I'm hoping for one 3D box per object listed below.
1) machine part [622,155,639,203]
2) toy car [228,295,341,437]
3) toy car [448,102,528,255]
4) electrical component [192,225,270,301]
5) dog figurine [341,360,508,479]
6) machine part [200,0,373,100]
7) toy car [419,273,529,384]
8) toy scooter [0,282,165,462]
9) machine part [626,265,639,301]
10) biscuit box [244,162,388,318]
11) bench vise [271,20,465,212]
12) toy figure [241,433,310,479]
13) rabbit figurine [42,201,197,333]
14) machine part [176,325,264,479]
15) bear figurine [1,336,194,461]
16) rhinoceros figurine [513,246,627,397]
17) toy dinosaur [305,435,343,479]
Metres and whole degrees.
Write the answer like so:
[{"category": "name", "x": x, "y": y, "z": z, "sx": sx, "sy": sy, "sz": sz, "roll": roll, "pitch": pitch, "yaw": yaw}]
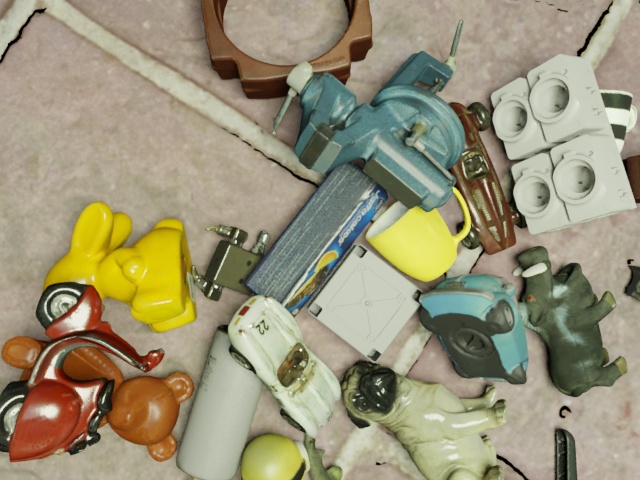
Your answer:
[{"category": "machine part", "x": 0.431, "y": -0.072, "z": 0.634, "sx": 0.179, "sy": 0.179, "sz": 0.056, "roll": -2, "pitch": 91, "yaw": -2}, {"category": "toy car", "x": -0.035, "y": 0.148, "z": 0.618, "sx": 0.073, "sy": 0.056, "sz": 0.201, "roll": -51, "pitch": 124, "yaw": -32}, {"category": "toy car", "x": 0.198, "y": -0.080, "z": 0.685, "sx": 0.089, "sy": 0.053, "sz": 0.202, "roll": -21, "pitch": 87, "yaw": -5}, {"category": "electrical component", "x": -0.113, "y": 0.027, "z": 0.671, "sx": 0.078, "sy": 0.045, "sz": 0.102, "roll": 19, "pitch": 90, "yaw": -42}, {"category": "dog figurine", "x": 0.117, "y": 0.242, "z": 0.652, "sx": 0.191, "sy": 0.121, "sz": 0.172, "roll": 4, "pitch": 77, "yaw": 10}, {"category": "machine part", "x": -0.043, "y": -0.286, "z": 0.671, "sx": 0.202, "sy": 0.087, "sz": 0.201, "roll": -9, "pitch": 88, "yaw": -3}, {"category": "toy car", "x": 0.198, "y": 0.094, "z": 0.642, "sx": 0.161, "sy": 0.109, "sz": 0.103, "roll": 55, "pitch": 50, "yaw": -25}, {"category": "toy scooter", "x": -0.242, "y": 0.142, "z": 0.552, "sx": 0.135, "sy": 0.075, "sz": 0.184, "roll": 20, "pitch": 77, "yaw": -14}, {"category": "machine part", "x": 0.458, "y": 0.027, "z": 0.694, "sx": 0.084, "sy": 0.039, "sz": 0.139, "roll": 30, "pitch": 89, "yaw": 5}, {"category": "biscuit box", "x": -0.001, "y": -0.002, "z": 0.664, "sx": 0.063, "sy": 0.059, "sz": 0.202, "roll": 37, "pitch": 87, "yaw": 24}, {"category": "bench vise", "x": 0.082, "y": -0.150, "z": 0.618, "sx": 0.224, "sy": 0.128, "sz": 0.240, "roll": 34, "pitch": 61, "yaw": 9}, {"category": "toy figure", "x": -0.054, "y": 0.321, "z": 0.638, "sx": 0.082, "sy": 0.089, "sz": 0.180, "roll": 4, "pitch": 91, "yaw": 8}, {"category": "rabbit figurine", "x": -0.243, "y": 0.037, "z": 0.634, "sx": 0.173, "sy": 0.122, "sz": 0.162, "roll": -12, "pitch": 83, "yaw": -1}, {"category": "machine part", "x": -0.114, "y": 0.194, "z": 0.651, "sx": 0.079, "sy": 0.079, "sz": 0.243, "roll": 17, "pitch": 88, "yaw": -1}, {"category": "bear figurine", "x": -0.259, "y": 0.189, "z": 0.624, "sx": 0.196, "sy": 0.132, "sz": 0.120, "roll": 18, "pitch": 83, "yaw": 6}, {"category": "rhinoceros figurine", "x": 0.305, "y": 0.097, "z": 0.674, "sx": 0.112, "sy": 0.073, "sz": 0.190, "roll": -18, "pitch": 90, "yaw": 9}, {"category": "toy dinosaur", "x": 0.109, "y": 0.420, "z": 0.617, "sx": 0.472, "sy": 0.105, "sz": 0.198, "roll": 43, "pitch": 97, "yaw": 15}]
